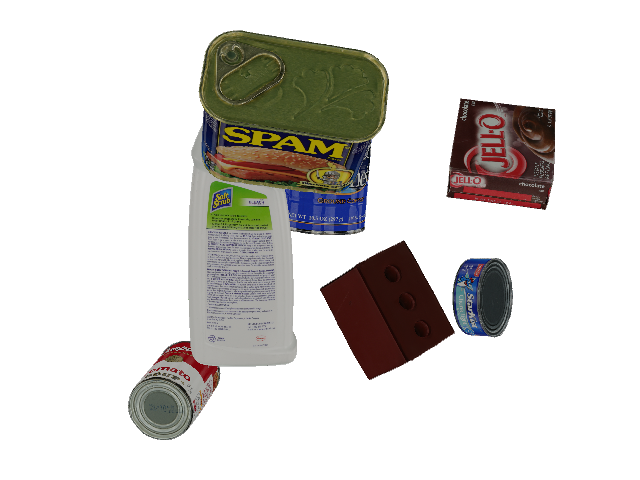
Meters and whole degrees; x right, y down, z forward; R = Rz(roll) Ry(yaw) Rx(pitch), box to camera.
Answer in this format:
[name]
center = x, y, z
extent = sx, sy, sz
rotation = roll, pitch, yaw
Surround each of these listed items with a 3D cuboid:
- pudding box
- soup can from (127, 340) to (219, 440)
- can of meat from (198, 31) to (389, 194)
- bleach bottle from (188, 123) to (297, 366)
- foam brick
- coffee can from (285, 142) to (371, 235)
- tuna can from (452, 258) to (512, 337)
[pudding box]
center = 0.164, -0.080, 0.967
extent = 0.090, 0.039, 0.113
rotation = 8, 41, 7
[soup can]
center = -0.148, 0.151, 1.084
extent = 0.068, 0.068, 0.102
rotation = 0, 15, 10
[can of meat]
center = -0.019, -0.069, 0.614
extent = 0.102, 0.057, 0.084
rotation = 8, -21, -5
[bleach bottle]
center = -0.065, -0.013, 0.946
extent = 0.102, 0.251, 0.068
rotation = 0, 22, -11
[foam brick]
center = 0.047, 0.051, 0.763
extent = 0.052, 0.078, 0.051
rotation = -25, -5, -40
[coffee can]
center = 0.003, -0.085, 1.152
extent = 0.103, 0.140, 0.103
rotation = 4, 12, -1
[tuna can]
center = 0.177, 0.062, 1.161
extent = 0.034, 0.086, 0.086
rotation = 0, 0, 34
